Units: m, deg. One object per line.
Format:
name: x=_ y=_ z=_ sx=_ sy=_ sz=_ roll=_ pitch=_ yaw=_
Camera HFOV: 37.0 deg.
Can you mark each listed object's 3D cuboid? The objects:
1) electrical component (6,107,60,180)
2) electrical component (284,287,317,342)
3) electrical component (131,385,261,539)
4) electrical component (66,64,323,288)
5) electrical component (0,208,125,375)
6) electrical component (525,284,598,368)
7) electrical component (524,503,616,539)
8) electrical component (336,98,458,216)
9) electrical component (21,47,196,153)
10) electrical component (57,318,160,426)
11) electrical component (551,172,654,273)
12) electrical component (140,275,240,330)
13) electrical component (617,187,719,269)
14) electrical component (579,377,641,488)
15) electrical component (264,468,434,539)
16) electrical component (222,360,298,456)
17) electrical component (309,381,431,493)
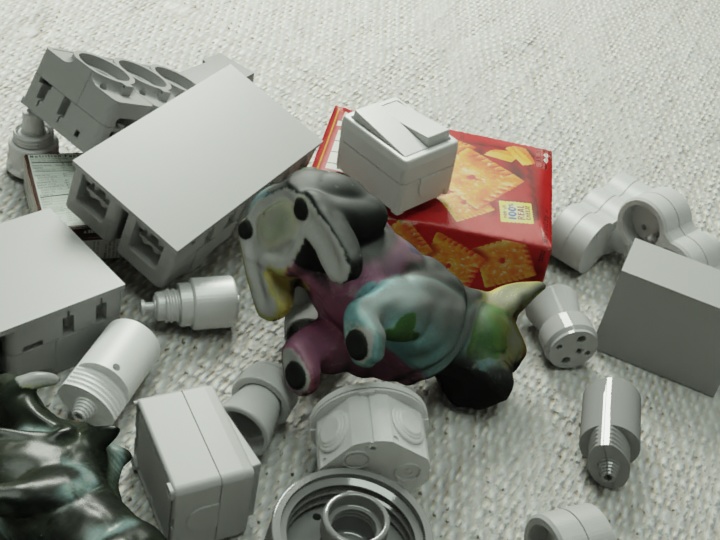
electrical component: x=-0.284 y=-0.112 z=0.934 sx=0.048 sy=0.062 sz=0.048 roll=7 pitch=38 yaw=-6
electrical component: x=-0.037 y=0.018 z=0.829 sx=0.043 sy=0.079 sz=0.077 roll=-20 pitch=28 yaw=27
electrical component: x=-0.107 y=0.120 z=0.689 sx=0.061 sy=0.061 sz=0.096 roll=-10 pitch=43 yaw=-25
electrical component: x=-0.132 y=-0.077 z=0.870 sx=0.105 sy=0.060 sz=0.186 roll=40 pitch=48 yaw=7
electrical component: x=-0.275 y=0.034 z=0.754 sx=0.186 sy=0.060 sz=0.105 roll=-24 pitch=50 yaw=-37
electrical component: x=0.163 y=0.045 z=0.868 sx=0.045 sy=0.045 sz=0.055 roll=0 pitch=40 yaw=-15
electrical component: x=0.166 y=0.203 z=0.663 sx=0.074 sy=0.052 sz=0.138 roll=-7 pitch=42 yaw=-23
electrical component: x=0.026 y=-0.102 z=0.890 sx=0.062 sy=0.061 sz=0.096 roll=-25 pitch=50 yaw=-34
electrical component: x=-0.204 y=-0.145 z=0.943 sx=0.089 sy=0.061 sz=0.150 roll=37 pitch=19 yaw=20
electrical component: x=-0.175 y=0.075 z=0.743 sx=0.043 sy=0.043 sz=0.081 roll=18 pitch=38 yaw=7
electrical component: x=0.237 y=-0.037 z=0.985 sx=0.074 sy=0.052 sz=0.138 roll=34 pitch=43 yaw=26
electrical component: x=-0.128 y=0.026 z=0.820 sx=0.078 sy=0.040 sz=0.040 roll=-4 pitch=40 yaw=-19
electrical component: x=0.290 y=-0.011 z=0.934 sx=0.074 sy=0.052 sz=0.138 roll=-22 pitch=76 yaw=-36
electrical component: x=0.181 y=0.121 z=0.779 sx=0.043 sy=0.043 sz=0.081 roll=15 pitch=38 yaw=4
electrical component: x=-0.007 y=0.169 z=0.654 sx=0.108 sy=0.060 sz=0.108 roll=7 pitch=38 yaw=-6
electrical component: x=-0.072 y=0.095 z=0.744 sx=0.045 sy=0.045 sz=0.055 roll=20 pitch=38 yaw=11
electrical component: x=0.007 y=0.115 z=0.712 sx=0.080 sy=0.080 sz=0.051 roll=4 pitch=44 yaw=-10
